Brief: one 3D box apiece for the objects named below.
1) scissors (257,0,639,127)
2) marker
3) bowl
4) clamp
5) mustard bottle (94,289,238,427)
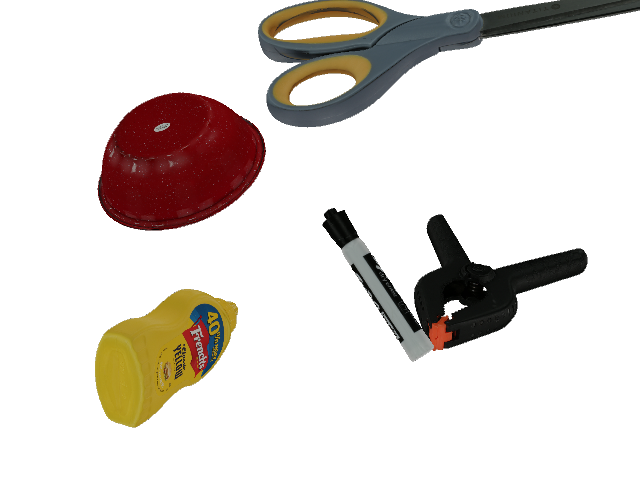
[{"bbox_3d":[0.058,-0.090,0.521,0.202,0.096,0.016,5,-38,21],"label":"scissors"},{"bbox_3d":[0.038,0.029,0.743,0.020,0.121,0.020,-32,-11,-7],"label":"marker"},{"bbox_3d":[-0.134,-0.084,0.963,0.162,0.162,0.055,0,-43,19],"label":"bowl"},{"bbox_3d":[0.139,0.037,1.007,0.165,0.036,0.209,18,34,29],"label":"clamp"},{"bbox_3d":[-0.140,0.101,1.048,0.058,0.096,0.191,10,22,27],"label":"mustard bottle"}]
